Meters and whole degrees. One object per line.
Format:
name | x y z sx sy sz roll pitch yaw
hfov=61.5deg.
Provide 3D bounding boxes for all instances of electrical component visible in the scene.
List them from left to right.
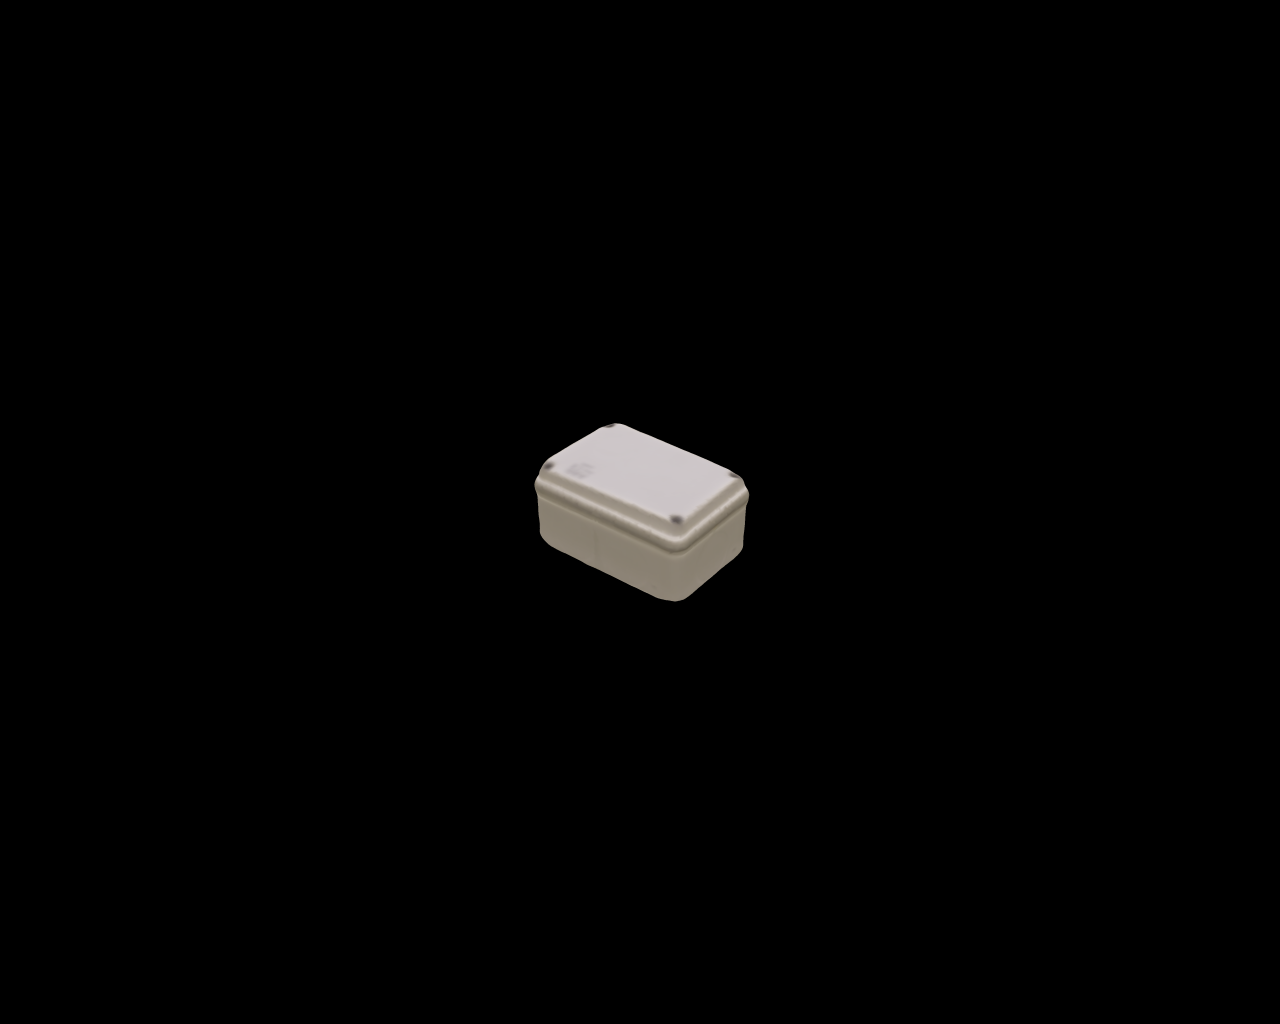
electrical component | 0.001 -0.003 0.650 0.113 0.057 0.078 24 41 31
